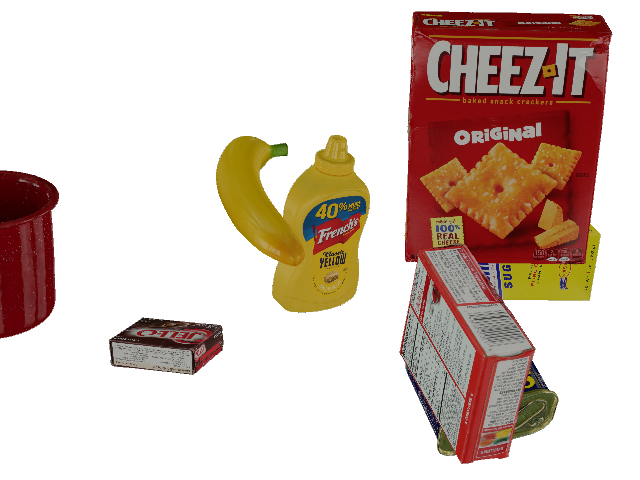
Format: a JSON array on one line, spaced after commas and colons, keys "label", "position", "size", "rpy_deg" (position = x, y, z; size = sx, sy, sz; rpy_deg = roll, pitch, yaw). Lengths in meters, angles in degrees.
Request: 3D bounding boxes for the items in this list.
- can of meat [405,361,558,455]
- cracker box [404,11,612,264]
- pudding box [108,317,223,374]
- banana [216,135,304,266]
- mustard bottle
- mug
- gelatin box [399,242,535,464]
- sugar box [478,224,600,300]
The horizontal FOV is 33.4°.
[{"label": "can of meat", "position": [0.129, 0.117, 0.873], "size": [0.102, 0.057, 0.084], "rpy_deg": [-13, 47, -12]}, {"label": "cracker box", "position": [0.157, -0.086, 0.931], "size": [0.164, 0.214, 0.072], "rpy_deg": [2, 25, 4]}, {"label": "pudding box", "position": [-0.186, 0.127, 1.297], "size": [0.114, 0.039, 0.090], "rpy_deg": [2, 13, 17]}, {"label": "banana", "position": [-0.054, -0.044, 0.913], "size": [0.069, 0.037, 0.198], "rpy_deg": [1, 34, -7]}, {"label": "mustard bottle", "position": [0.005, -0.020, 1.123], "size": [0.096, 0.192, 0.058], "rpy_deg": [-9, 32, -31]}, {"label": "mug", "position": [-0.220, 0.012, 0.668], "size": [0.117, 0.081, 0.093], "rpy_deg": [-16, 31, -35]}, {"label": "gelatin box", "position": [0.073, 0.056, 0.545], "size": [0.030, 0.073, 0.089], "rpy_deg": [-6, 37, -16]}, {"label": "sugar box", "position": [0.245, 0.025, 1.299], "size": [0.176, 0.093, 0.048], "rpy_deg": [-1, 22, -10]}]
